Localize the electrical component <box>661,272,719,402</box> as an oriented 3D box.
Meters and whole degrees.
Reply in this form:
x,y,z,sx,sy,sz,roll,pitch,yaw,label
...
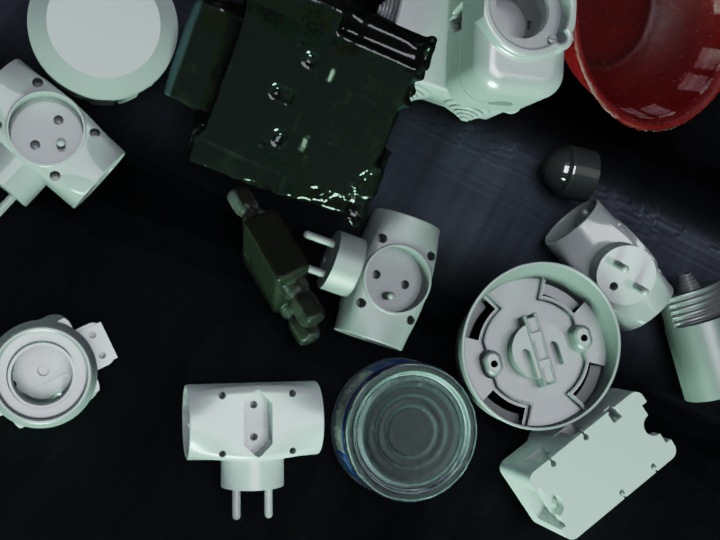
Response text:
x,y,z,sx,sy,sz,roll,pitch,yaw,label
0.223,0.041,0.704,0.043,0.043,0.081,-18,93,-15,electrical component

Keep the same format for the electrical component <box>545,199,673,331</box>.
x,y,z,sx,sy,sz,roll,pitch,yaw,label
0.161,0.000,0.670,0.044,0.079,0.077,-42,99,4,electrical component

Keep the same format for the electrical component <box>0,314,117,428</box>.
x,y,z,sx,sy,sz,roll,pitch,yaw,label
-0.174,0.056,0.590,0.078,0.057,0.058,-26,95,-14,electrical component

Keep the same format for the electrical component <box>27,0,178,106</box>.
x,y,z,sx,sy,sz,roll,pitch,yaw,label
-0.145,-0.133,0.605,0.080,0.051,0.080,0,89,-15,electrical component

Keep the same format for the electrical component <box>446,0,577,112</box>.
x,y,z,sx,sy,sz,roll,pitch,yaw,label
0.085,-0.143,0.610,0.054,0.059,0.095,3,88,-15,electrical component

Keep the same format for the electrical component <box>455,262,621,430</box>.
x,y,z,sx,sy,sz,roll,pitch,yaw,label
0.107,0.048,0.659,0.099,0.064,0.099,1,81,-6,electrical component

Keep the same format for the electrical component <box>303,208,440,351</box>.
x,y,z,sx,sy,sz,roll,pitch,yaw,label
0.000,0.000,0.645,0.079,0.044,0.077,20,84,-14,electrical component

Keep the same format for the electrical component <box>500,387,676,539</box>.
x,y,z,sx,sy,sz,roll,pitch,yaw,label
0.140,0.118,0.673,0.089,0.056,0.050,-36,98,-13,electrical component

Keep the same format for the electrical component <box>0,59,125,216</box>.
x,y,z,sx,sy,sz,roll,pitch,yaw,label
-0.186,-0.062,0.596,0.077,0.044,0.079,42,79,-10,electrical component

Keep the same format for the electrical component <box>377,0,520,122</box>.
x,y,z,sx,sy,sz,roll,pitch,yaw,label
0.059,-0.146,0.661,0.100,0.048,0.099,15,85,-14,electrical component

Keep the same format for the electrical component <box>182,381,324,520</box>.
x,y,z,sx,sy,sz,roll,pitch,yaw,label
-0.063,0.105,0.626,0.077,0.043,0.079,0,89,-15,electrical component
